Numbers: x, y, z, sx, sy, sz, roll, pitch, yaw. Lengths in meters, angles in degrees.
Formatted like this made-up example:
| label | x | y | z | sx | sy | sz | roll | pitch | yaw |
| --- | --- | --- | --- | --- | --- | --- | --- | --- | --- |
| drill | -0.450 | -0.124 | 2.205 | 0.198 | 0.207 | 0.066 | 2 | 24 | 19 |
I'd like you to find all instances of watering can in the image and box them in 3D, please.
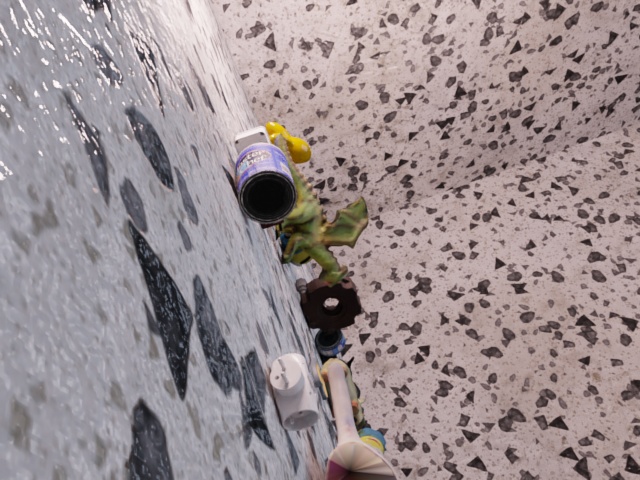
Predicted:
| label | x | y | z | sx | sy | sz | roll | pitch | yaw |
| --- | --- | --- | --- | --- | --- | --- | --- | --- | --- |
| watering can | 0.053 | 0.323 | 0.714 | 0.104 | 0.354 | 0.220 | -19 | -28 | 0 |

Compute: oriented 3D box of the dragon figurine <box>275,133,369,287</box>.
| label | x | y | z | sx | sy | sz | roll | pitch | yaw |
| --- | --- | --- | --- | --- | --- | --- | --- | --- | --- |
| dragon figurine | 0.004 | -0.067 | 1.323 | 0.243 | 0.406 | 0.123 | -2 | 14 | -8 |
